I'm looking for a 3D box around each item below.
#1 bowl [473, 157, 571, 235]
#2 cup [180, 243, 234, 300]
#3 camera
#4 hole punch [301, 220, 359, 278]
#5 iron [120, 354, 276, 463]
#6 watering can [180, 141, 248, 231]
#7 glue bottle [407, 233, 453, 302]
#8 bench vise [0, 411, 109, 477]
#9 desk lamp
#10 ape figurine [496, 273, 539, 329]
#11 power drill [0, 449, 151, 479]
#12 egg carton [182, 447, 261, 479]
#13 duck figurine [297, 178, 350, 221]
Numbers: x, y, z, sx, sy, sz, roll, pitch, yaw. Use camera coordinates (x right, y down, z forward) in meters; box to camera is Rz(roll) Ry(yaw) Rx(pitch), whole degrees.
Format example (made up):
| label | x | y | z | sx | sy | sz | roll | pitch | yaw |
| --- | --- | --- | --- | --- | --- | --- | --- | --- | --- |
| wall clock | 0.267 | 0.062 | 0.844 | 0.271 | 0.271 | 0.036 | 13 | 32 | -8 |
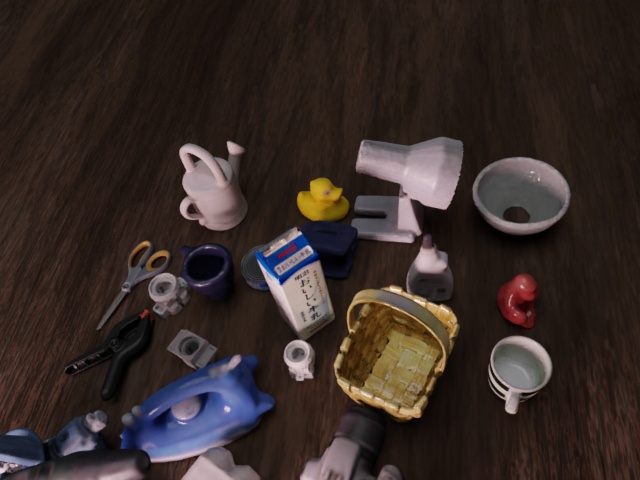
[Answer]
| label | x | y | z | sx | sy | sz | roll | pitch | yaw |
| --- | --- | --- | --- | --- | --- | --- | --- | --- | --- |
| bowl | 0.360 | -0.067 | 1.039 | 0.167 | 0.075 | 0.167 | -5 | 53 | 7 |
| cup | -0.202 | 0.061 | 1.041 | 0.117 | 0.095 | 0.092 | 30 | 65 | 28 |
| camera | 0.059 | 0.309 | 0.804 | 0.142 | 0.101 | 0.137 | 15 | 58 | 21 |
| hole punch | 0.010 | 0.004 | 1.045 | 0.108 | 0.091 | 0.101 | 8 | 56 | 16 |
| iron | -0.208 | 0.254 | 0.871 | 0.258 | 0.142 | 0.118 | -25 | 53 | -7 |
| watering can | -0.211 | -0.120 | 1.113 | 0.100 | 0.194 | 0.173 | 6 | 55 | 15 |
| glue bottle | 0.178 | 0.043 | 0.931 | 0.078 | 0.173 | 0.037 | -2 | 54 | 10 |
| bench vise | -0.426 | 0.301 | 0.830 | 0.121 | 0.220 | 0.208 | 30 | 65 | 29 |
| desk lamp | 0.146 | -0.091 | 1.011 | 0.203 | 0.214 | 0.118 | 2 | 55 | 13 |
| ape figurine | 0.324 | 0.088 | 0.921 | 0.078 | 0.092 | 0.076 | -39 | 56 | -17 |
| power drill | -0.307 | 0.344 | 0.782 | 0.229 | 0.209 | 0.075 | -11 | 53 | 3 |
| egg carton | -0.159 | 0.379 | 0.815 | 0.107 | 0.069 | 0.150 | 25 | 62 | 26 |
| duck figurine | 0.002 | -0.086 | 1.115 | 0.104 | 0.086 | 0.077 | 9 | 57 | 18 |
